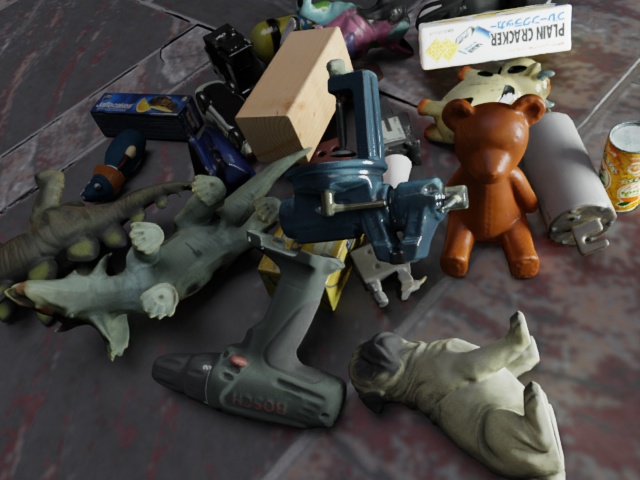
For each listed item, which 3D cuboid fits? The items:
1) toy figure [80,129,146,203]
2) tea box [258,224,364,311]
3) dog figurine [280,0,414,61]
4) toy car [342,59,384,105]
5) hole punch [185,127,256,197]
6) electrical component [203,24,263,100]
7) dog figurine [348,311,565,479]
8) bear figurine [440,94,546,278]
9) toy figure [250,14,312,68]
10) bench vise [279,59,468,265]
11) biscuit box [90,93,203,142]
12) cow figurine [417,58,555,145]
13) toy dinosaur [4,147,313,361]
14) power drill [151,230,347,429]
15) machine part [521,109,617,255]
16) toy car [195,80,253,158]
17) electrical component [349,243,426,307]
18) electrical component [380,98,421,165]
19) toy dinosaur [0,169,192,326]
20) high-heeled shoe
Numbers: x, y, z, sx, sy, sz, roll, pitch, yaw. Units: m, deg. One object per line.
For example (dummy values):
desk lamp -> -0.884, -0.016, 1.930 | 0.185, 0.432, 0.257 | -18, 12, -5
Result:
toy figure -> -0.346, -0.120, 0.907 | 0.058, 0.064, 0.154 | 27, 61, -11
tea box -> -0.001, -0.002, 0.707 | 0.098, 0.068, 0.169 | 12, 56, 21
dog figurine -> 0.056, -0.352, 0.957 | 0.219, 0.191, 0.108 | -6, 64, -27
toy car -> 0.010, -0.241, 0.908 | 0.202, 0.053, 0.089 | -19, 43, 5
hole punch -> -0.140, -0.104, 0.805 | 0.092, 0.115, 0.142 | -20, 49, -12
electrical component -> -0.156, -0.321, 0.980 | 0.058, 0.114, 0.134 | -33, 53, -14
dog figurine -> 0.125, 0.168, 0.530 | 0.191, 0.121, 0.172 | -17, 45, 20
bear figurine -> 0.197, -0.060, 0.616 | 0.120, 0.195, 0.132 | 1, 53, 13
toy figure -> -0.045, -0.392, 1.022 | 0.180, 0.089, 0.082 | -23, 37, 1
bench vise -> 0.050, -0.090, 0.608 | 0.224, 0.129, 0.240 | -7, 88, 34
biscuit box -> -0.319, -0.226, 0.982 | 0.203, 0.062, 0.059 | 7, 53, 21
cow figurine -> 0.255, -0.208, 0.794 | 0.195, 0.085, 0.127 | -38, 46, -19
toy dinosaur -> -0.173, 0.016, 0.704 | 0.405, 0.192, 0.131 | -34, 91, -34
power drill -> -0.071, 0.096, 0.595 | 0.232, 0.086, 0.207 | 16, 86, 19
machine part -> 0.305, -0.081, 0.680 | 0.079, 0.079, 0.243 | -8, 52, 9
toy car -> -0.144, -0.207, 0.913 | 0.073, 0.056, 0.202 | -29, 58, -22
electrical component -> 0.083, 0.034, 0.670 | 0.078, 0.045, 0.102 | -29, 51, -6
electrical component -> 0.103, -0.161, 0.820 | 0.075, 0.047, 0.119 | -17, 49, 1
toy dinosaur -> -0.377, 0.005, 0.781 | 0.471, 0.105, 0.199 | -32, 57, 5
high-heeled shoe -> 0.292, -0.400, 0.928 | 0.249, 0.086, 0.145 | 10, 39, 41
